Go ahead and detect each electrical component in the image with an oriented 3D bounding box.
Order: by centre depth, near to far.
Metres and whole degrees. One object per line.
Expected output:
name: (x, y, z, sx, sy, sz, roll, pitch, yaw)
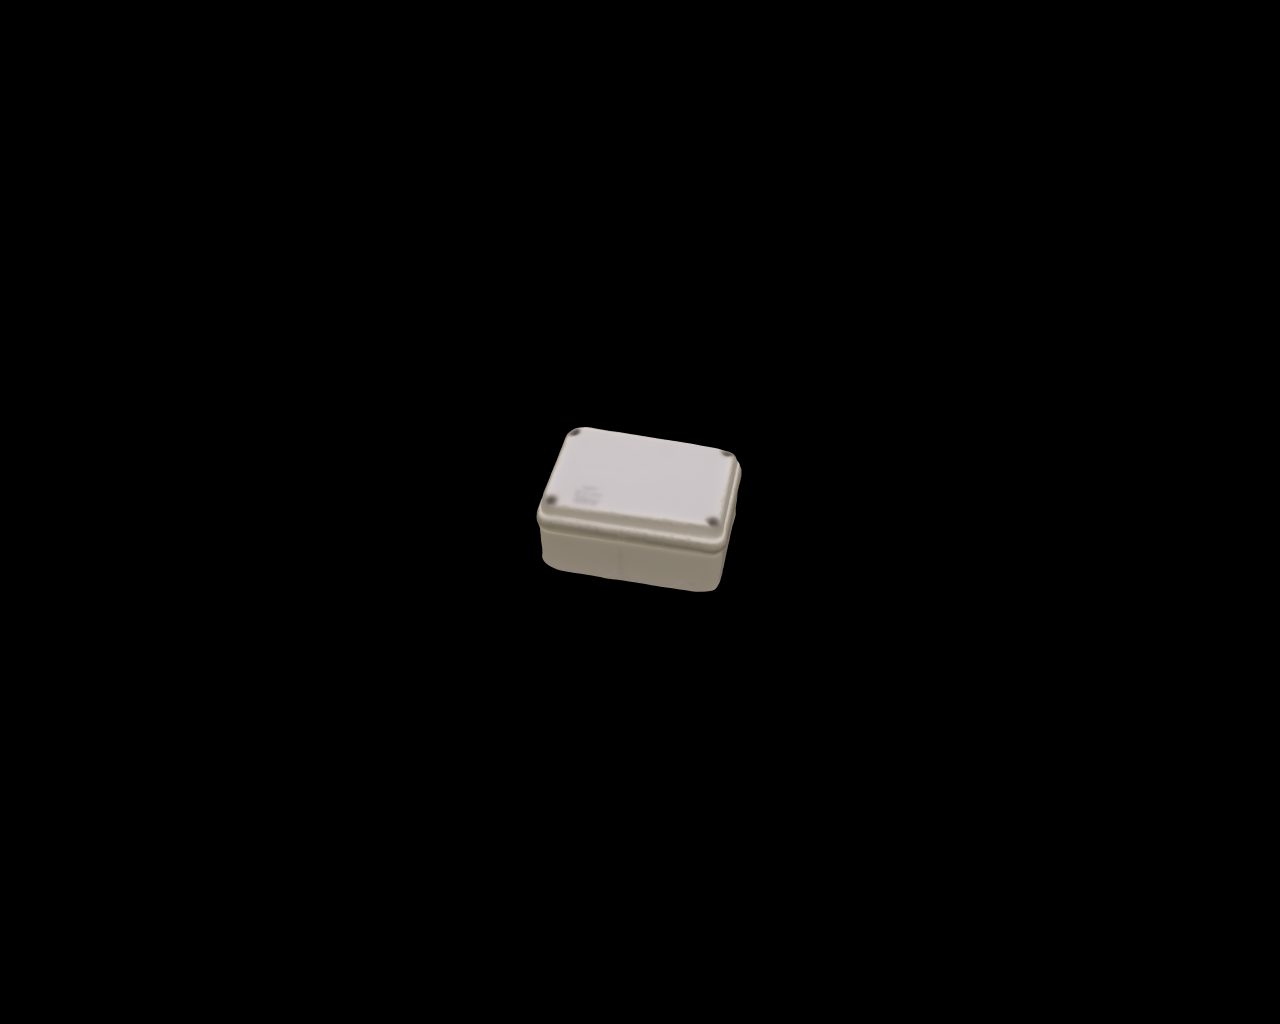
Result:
electrical component: (0.001, -0.003, 0.650, 0.113, 0.078, 0.057, 9, -43, 8)
